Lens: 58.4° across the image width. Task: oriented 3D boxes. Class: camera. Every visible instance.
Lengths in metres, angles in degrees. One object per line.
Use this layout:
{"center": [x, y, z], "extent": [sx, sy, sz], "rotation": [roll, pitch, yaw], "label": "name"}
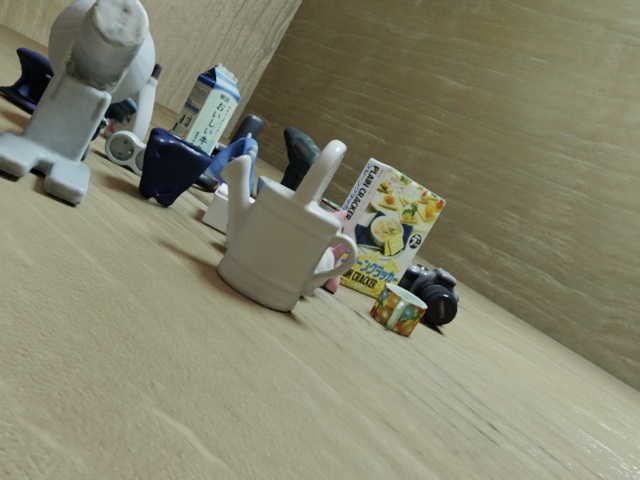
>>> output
{"center": [0.211, 0.102, 1.108], "extent": [0.143, 0.101, 0.137], "rotation": [29, 7, -5], "label": "camera"}

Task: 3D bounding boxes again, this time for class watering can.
{"center": [-0.034, -0.030, 0.642], "extent": [0.173, 0.194, 0.100], "rotation": [28, 7, -17], "label": "watering can"}

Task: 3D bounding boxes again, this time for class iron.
{"center": [-0.175, -0.164, 1.263], "extent": [0.119, 0.141, 0.257], "rotation": [27, 7, -20], "label": "iron"}

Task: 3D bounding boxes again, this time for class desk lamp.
{"center": [-0.259, -0.171, 0.638], "extent": [0.118, 0.213, 0.202], "rotation": [26, 7, -27], "label": "desk lamp"}

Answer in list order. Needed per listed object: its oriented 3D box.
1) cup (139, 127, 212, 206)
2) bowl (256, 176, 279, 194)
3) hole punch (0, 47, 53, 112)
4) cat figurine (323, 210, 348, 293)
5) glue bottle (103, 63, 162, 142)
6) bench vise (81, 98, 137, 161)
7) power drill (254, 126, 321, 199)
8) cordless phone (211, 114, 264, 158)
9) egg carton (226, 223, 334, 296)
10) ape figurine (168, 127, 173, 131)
{"center": [-0.215, -0.097, 0.793], "extent": [0.091, 0.095, 0.118], "rotation": [31, 7, 10], "label": "cup"}
{"center": [-0.079, -0.073, 1.284], "extent": [0.167, 0.074, 0.167], "rotation": [29, 7, -3], "label": "bowl"}
{"center": [-0.458, -0.257, 0.960], "extent": [0.108, 0.091, 0.101], "rotation": [32, 7, 14], "label": "hole punch"}
{"center": [0.008, 0.003, 0.903], "extent": [0.067, 0.117, 0.127], "rotation": [26, 8, -30], "label": "cat figurine"}
{"center": [-0.346, -0.258, 1.091], "extent": [0.078, 0.173, 0.037], "rotation": [33, 7, 22], "label": "glue bottle"}
{"center": [-0.303, -0.223, 0.817], "extent": [0.122, 0.219, 0.206], "rotation": [25, 8, -37], "label": "bench vise"}
{"center": [-0.074, -0.166, 1.413], "extent": [0.076, 0.208, 0.228], "rotation": [25, 8, -38], "label": "power drill"}
{"center": [-0.230, -0.241, 1.408], "extent": [0.148, 0.185, 0.093], "rotation": [24, 9, -42], "label": "cordless phone"}
{"center": [-0.053, 0.013, 0.774], "extent": [0.150, 0.069, 0.107], "rotation": [31, 7, 10], "label": "egg carton"}
{"center": [-0.326, -0.229, 1.310], "extent": [0.076, 0.092, 0.077], "rotation": [24, 9, -41], "label": "ape figurine"}
